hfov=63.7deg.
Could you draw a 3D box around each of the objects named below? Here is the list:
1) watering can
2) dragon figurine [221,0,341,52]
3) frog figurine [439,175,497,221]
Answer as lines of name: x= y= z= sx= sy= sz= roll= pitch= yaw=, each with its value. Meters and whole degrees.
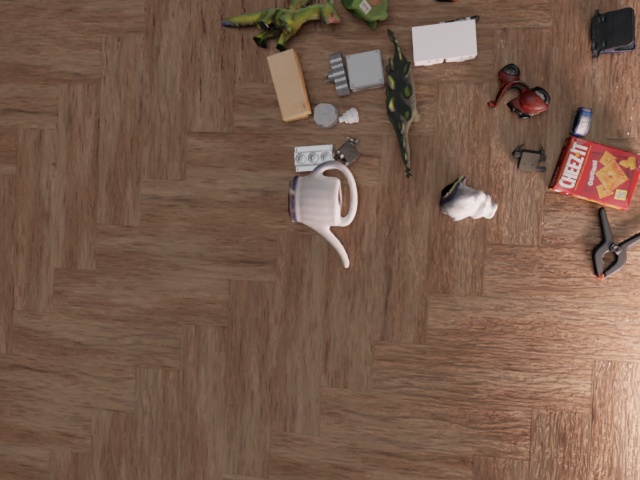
watering can: x=0.005 y=-0.083 z=1.645 sx=0.224 sy=0.105 sz=0.344 roll=4 pitch=104 yaw=13
dragon figurine: x=-0.120 y=-0.746 z=1.666 sx=0.413 sy=0.120 sz=0.245 roll=27 pitch=76 yaw=25
frog figurine: x=0.448 y=-0.104 z=1.560 sx=0.159 sy=0.125 sz=0.135 roll=40 pitch=131 yaw=-2
